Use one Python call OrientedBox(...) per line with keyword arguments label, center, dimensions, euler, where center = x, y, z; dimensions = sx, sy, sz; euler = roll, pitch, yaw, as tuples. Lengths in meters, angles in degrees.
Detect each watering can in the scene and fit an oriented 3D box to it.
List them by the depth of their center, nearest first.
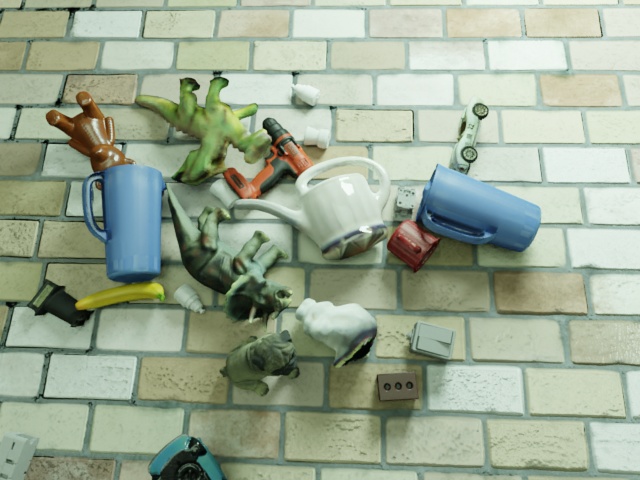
OrientedBox(label="watering can", center=(0.003, -0.057, 1.124), dimensions=(0.348, 0.102, 0.227), euler=(-21, 73, -7))

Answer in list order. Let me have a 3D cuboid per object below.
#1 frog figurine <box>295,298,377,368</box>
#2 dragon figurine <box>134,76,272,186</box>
OrientedBox(label="frog figurine", center=(0.034, 0.166, 1.048), dimensions=(0.139, 0.120, 0.161), euler=(-21, 59, -38))
OrientedBox(label="dragon figurine", center=(-0.287, -0.243, 1.192), dimensions=(0.410, 0.120, 0.247), euler=(2, 67, 21))
